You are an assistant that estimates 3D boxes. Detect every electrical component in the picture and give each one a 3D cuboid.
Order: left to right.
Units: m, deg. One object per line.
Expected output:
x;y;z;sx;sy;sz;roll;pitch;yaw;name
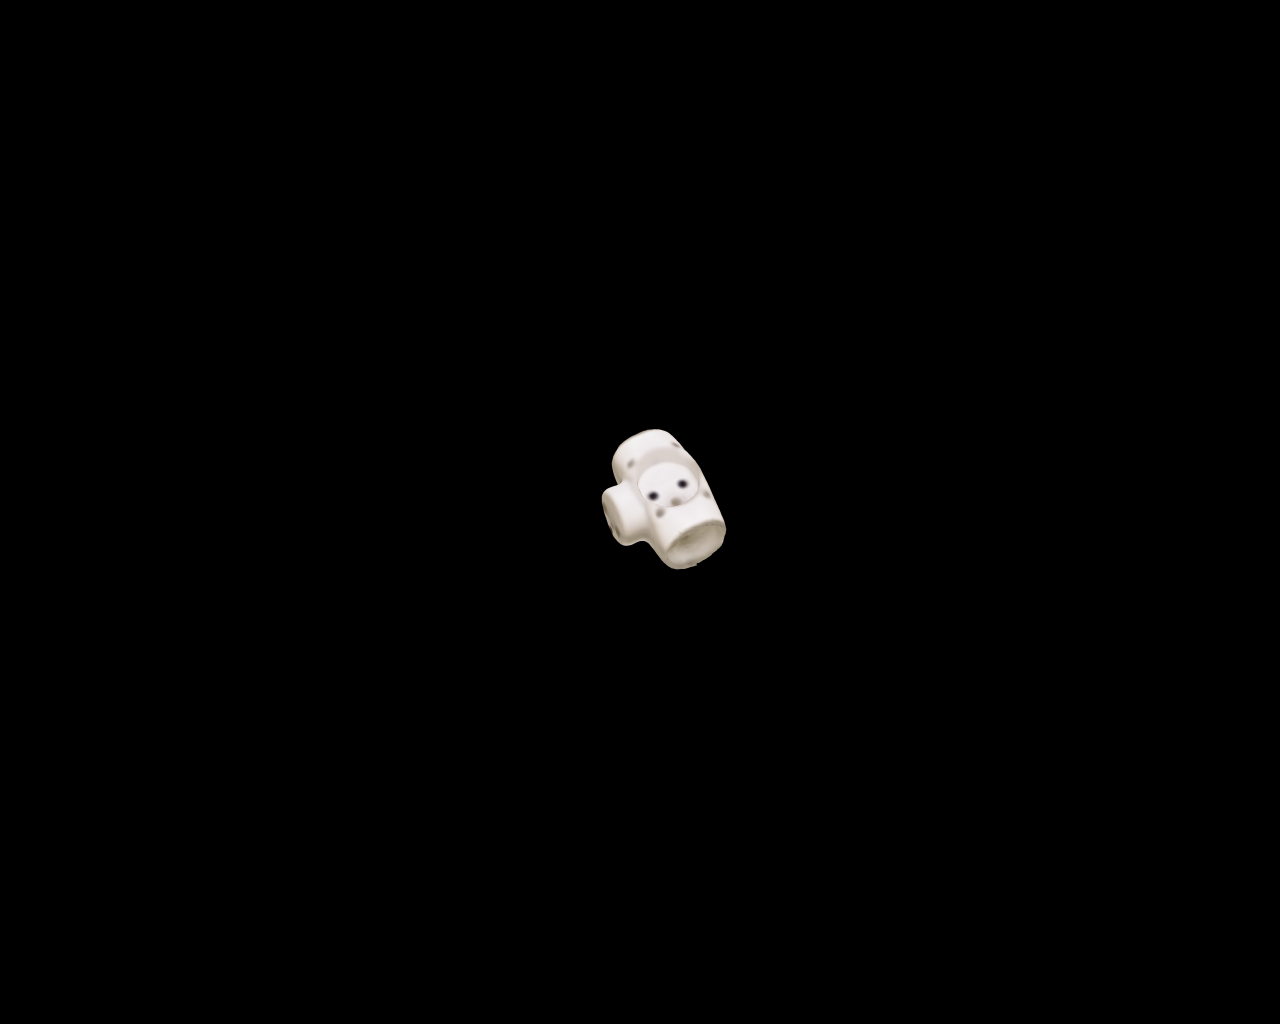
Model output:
0.001;-0.003;0.650;0.079;0.077;0.044;-21;-32;-14;electrical component
